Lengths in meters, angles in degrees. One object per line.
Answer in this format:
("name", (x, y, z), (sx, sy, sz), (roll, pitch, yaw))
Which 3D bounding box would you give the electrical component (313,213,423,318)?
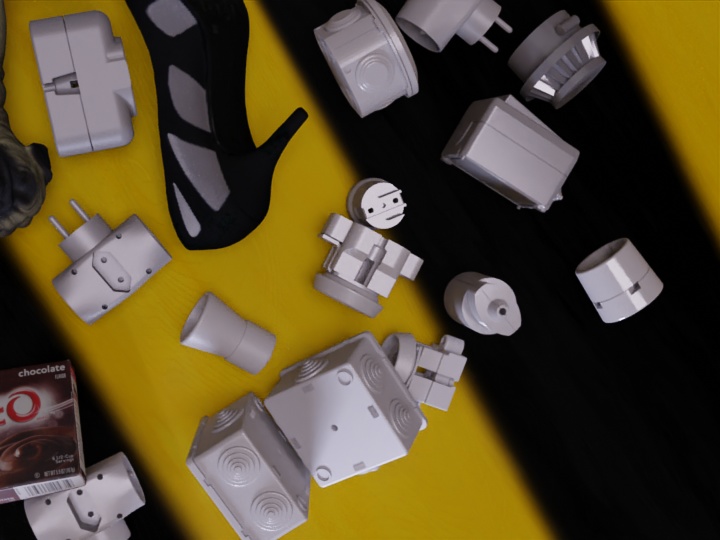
("electrical component", (0.000, 0.000, 0.814), (0.078, 0.058, 0.057), (28, 87, -13))

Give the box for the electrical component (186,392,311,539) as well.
("electrical component", (-0.078, 0.146, 0.792), (0.048, 0.099, 0.099), (-33, 101, 6))

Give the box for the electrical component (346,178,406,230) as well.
("electrical component", (0.013, -0.050, 0.817), (0.040, 0.046, 0.040), (-1, 96, -12))

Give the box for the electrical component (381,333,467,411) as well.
("electrical component", (0.045, 0.077, 0.837), (0.055, 0.048, 0.066), (21, 91, -20))

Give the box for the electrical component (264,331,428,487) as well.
("electrical component", (-0.012, 0.106, 0.806), (0.100, 0.048, 0.099), (-27, 102, 28))

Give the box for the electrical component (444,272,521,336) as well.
("electrical component", (0.096, 0.027, 0.824), (0.043, 0.081, 0.043), (-1, 96, -11))

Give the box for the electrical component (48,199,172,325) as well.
("electrical component", (-0.191, -0.014, 0.780), (0.077, 0.043, 0.079), (-40, 101, -5))

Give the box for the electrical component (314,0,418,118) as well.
("electrical component", (0.005, -0.156, 0.789), (0.051, 0.080, 0.080), (-29, 100, -2))

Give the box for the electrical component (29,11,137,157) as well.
("electrical component", (-0.193, -0.132, 0.763), (0.059, 0.054, 0.095), (-12, 98, -10))

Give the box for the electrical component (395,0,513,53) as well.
("electrical component", (0.080, -0.198, 0.818), (0.079, 0.043, 0.077), (36, 88, -13))

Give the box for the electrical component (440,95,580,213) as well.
("electrical component", (0.122, -0.088, 0.828), (0.096, 0.062, 0.061), (31, 89, -13))

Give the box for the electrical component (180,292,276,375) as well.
("electrical component", (-0.096, 0.050, 0.808), (0.065, 0.044, 0.044), (31, 89, -17))

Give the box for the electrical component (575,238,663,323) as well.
("electrical component", (0.205, 0.007, 0.859), (0.055, 0.055, 0.047), (-36, 97, -6))

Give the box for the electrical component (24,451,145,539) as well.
("electrical component", (-0.196, 0.187, 0.799), (0.077, 0.043, 0.079), (-25, 100, -8))
